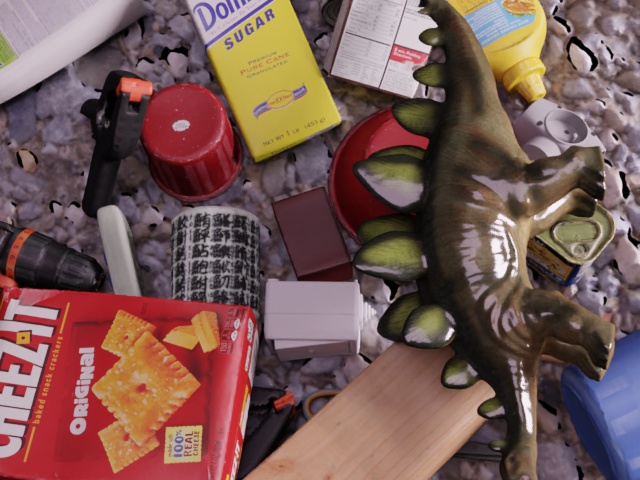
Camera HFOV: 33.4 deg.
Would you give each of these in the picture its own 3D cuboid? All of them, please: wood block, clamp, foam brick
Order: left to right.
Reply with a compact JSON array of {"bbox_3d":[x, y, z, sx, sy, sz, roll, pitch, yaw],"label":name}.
[{"bbox_3d":[-0.188,-0.091,0.960,0.039,0.172,0.120,-3,80,-23],"label":"clamp"},{"bbox_3d":[-0.121,0.171,0.885,0.209,0.036,0.165,-31,67,-14],"label":"clamp"},{"bbox_3d":[-0.006,0.001,0.965,0.051,0.053,0.078,-19,70,-3],"label":"foam brick"},{"bbox_3d":[0.042,0.170,0.863,0.206,0.091,0.090,-40,70,-16],"label":"wood block"}]

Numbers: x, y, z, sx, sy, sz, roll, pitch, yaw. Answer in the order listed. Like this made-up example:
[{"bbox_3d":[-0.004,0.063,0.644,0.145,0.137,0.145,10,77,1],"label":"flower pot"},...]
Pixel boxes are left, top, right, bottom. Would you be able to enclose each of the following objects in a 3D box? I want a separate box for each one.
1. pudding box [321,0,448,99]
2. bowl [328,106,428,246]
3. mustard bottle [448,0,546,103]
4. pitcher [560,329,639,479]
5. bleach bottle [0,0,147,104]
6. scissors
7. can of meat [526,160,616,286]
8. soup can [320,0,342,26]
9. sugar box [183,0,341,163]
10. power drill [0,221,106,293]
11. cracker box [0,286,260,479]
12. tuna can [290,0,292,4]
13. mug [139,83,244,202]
[{"bbox_3d":[0.061,-0.196,0.995,0.090,0.039,0.113,15,104,-12],"label":"pudding box"},{"bbox_3d":[0.087,-0.063,0.980,0.162,0.055,0.162,-1,71,3],"label":"bowl"},{"bbox_3d":[0.161,-0.213,1.024,0.096,0.058,0.192,-26,71,-5],"label":"mustard bottle"},{"bbox_3d":[0.330,0.112,0.864,0.243,0.149,0.145,-25,83,-2],"label":"pitcher"},{"bbox_3d":[-0.300,-0.199,1.046,0.250,0.068,0.103,-34,72,-6],"label":"bleach bottle"},{"bbox_3d":[0.072,0.190,0.915,0.202,0.016,0.096,21,73,11],"label":"scissors"},{"bbox_3d":[0.201,-0.011,0.940,0.102,0.084,0.057,38,77,15],"label":"can of meat"},{"bbox_3d":[0.031,-0.268,1.046,0.068,0.068,0.102,-5,71,1],"label":"soup can"},{"bbox_3d":[-0.056,-0.172,1.007,0.093,0.048,0.176,-24,90,-4],"label":"sugar box"},{"bbox_3d":[-0.306,0.072,0.959,0.184,0.057,0.187,17,71,10],"label":"power drill"},{"bbox_3d":[-0.165,0.127,0.850,0.214,0.072,0.164,4,58,7],"label":"cracker box"},{"bbox_3d":[-0.072,-0.244,1.062,0.086,0.034,0.086,-1,71,3],"label":"tuna can"},{"bbox_3d":[-0.129,-0.101,0.991,0.093,0.081,0.117,-39,73,-9],"label":"mug"}]
